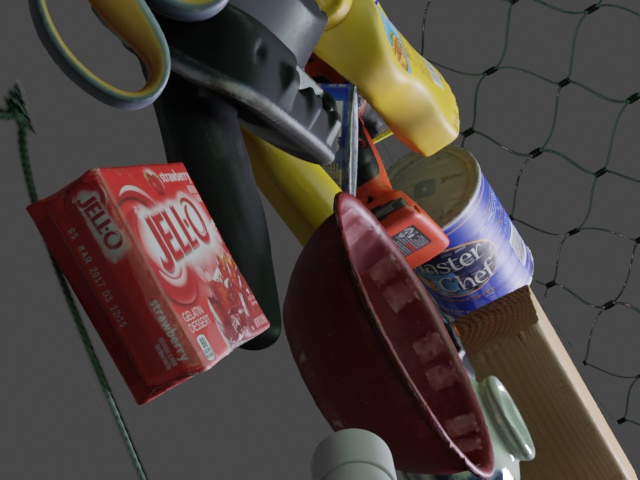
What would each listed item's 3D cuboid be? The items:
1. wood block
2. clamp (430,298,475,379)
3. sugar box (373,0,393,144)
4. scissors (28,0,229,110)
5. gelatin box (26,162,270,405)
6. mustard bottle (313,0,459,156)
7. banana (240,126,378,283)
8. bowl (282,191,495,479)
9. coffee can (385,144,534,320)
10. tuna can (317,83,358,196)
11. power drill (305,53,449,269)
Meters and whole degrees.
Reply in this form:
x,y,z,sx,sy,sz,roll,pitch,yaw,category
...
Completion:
x,y,z,sx,sy,sz,roll,pitch,yaw,category
0.190,0.156,0.914,0.206,0.091,0.090,59,13,-14,wood block
0.080,0.072,0.777,0.171,0.039,0.120,-67,133,-82,clamp
0.027,-0.178,0.996,0.176,0.093,0.048,59,11,-11,sugar box
-0.107,-0.149,0.422,0.202,0.096,0.016,61,-24,-8,scissors
-0.055,0.011,0.371,0.073,0.030,0.089,61,12,2,gelatin box
0.036,-0.140,0.789,0.191,0.058,0.096,37,26,-53,mustard bottle
0.008,0.006,0.632,0.070,0.037,0.197,14,-37,53,banana
0.028,0.058,0.545,0.162,0.055,0.162,56,13,-21,bowl
0.123,-0.005,0.973,0.140,0.103,0.103,51,16,-41,coffee can
0.006,-0.057,0.680,0.086,0.034,0.086,2,90,-85,tuna can
0.035,-0.067,0.869,0.188,0.057,0.184,63,16,23,power drill
